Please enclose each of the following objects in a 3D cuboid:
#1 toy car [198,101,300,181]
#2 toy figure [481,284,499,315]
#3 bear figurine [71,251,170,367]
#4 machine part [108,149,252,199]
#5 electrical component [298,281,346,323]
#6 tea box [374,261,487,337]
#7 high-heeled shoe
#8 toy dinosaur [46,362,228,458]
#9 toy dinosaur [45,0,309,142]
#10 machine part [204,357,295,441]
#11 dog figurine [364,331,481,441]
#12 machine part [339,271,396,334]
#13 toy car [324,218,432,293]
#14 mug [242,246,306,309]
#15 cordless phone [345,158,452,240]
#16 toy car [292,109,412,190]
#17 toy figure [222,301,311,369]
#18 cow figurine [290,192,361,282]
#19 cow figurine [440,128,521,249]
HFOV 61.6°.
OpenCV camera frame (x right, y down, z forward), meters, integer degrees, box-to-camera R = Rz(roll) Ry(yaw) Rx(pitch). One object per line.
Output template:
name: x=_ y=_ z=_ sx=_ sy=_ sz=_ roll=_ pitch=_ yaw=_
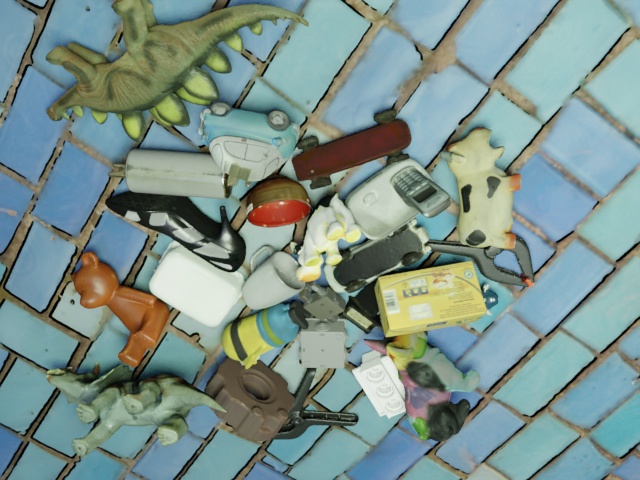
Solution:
toy car: x=-0.115 y=-0.148 z=0.853 sx=0.162 sy=0.103 sz=0.109 roll=10 pitch=156 yaw=-16
toy figure: x=0.249 y=0.108 z=0.990 sx=0.155 sy=0.058 sz=0.064 roll=-1 pitch=118 yaw=-1
bear figurine: x=-0.382 y=0.122 z=0.995 sx=0.195 sy=0.132 sz=0.120 roll=35 pitch=127 yaw=-18
machine part: x=-0.237 y=-0.113 z=0.916 sx=0.243 sy=0.079 sz=0.079 roll=3 pitch=113 yaw=2
electrical component: x=0.003 y=0.112 z=0.998 sx=0.102 sy=0.045 sz=0.078 roll=35 pitch=130 yaw=-24
tea box: x=0.188 y=0.102 z=0.927 sx=0.170 sy=0.068 sz=0.098 roll=-7 pitch=69 yaw=-4
high-heeled shoe: x=-0.255 y=-0.013 z=0.967 sx=0.249 sy=0.086 sz=0.145 roll=7 pitch=128 yaw=8
toy dinosaur: x=-0.332 y=0.305 z=1.023 sx=0.405 sy=0.192 sz=0.131 roll=-5 pitch=105 yaw=13
toy dinosaur: x=-0.252 y=-0.277 z=0.840 sx=0.472 sy=0.105 sz=0.198 roll=-22 pitch=117 yaw=21
machine part: x=-0.131 y=0.294 z=1.027 sx=0.179 sy=0.179 sz=0.056 roll=31 pitch=107 yaw=-9
dog figurine: x=0.173 y=0.251 z=0.988 sx=0.219 sy=0.108 sz=0.191 roll=31 pitch=78 yaw=-24
machine part: x=0.102 y=0.113 z=1.012 sx=0.084 sy=0.039 sz=0.139 roll=35 pitch=112 yaw=-2
toy car: x=0.101 y=0.030 z=0.960 sx=0.202 sy=0.056 sz=0.073 roll=-28 pitch=94 yaw=17
mug: x=-0.098 y=0.072 z=0.983 sx=0.107 sy=0.081 sz=0.109 roll=-39 pitch=74 yaw=26
cordless phone: x=0.128 y=-0.049 z=0.855 sx=0.146 sy=0.184 sz=0.088 roll=-34 pitch=112 yaw=3
toy car: x=0.053 y=-0.148 z=0.897 sx=0.202 sy=0.053 sz=0.089 roll=-18 pitch=96 yaw=12
toy figure: x=-0.106 y=0.170 z=1.025 sx=0.180 sy=0.082 sz=0.089 roll=-34 pitch=88 yaw=23
cow figurine: x=-0.004 y=-0.002 z=0.920 sx=0.068 sy=0.098 sz=0.167 roll=3 pitch=142 yaw=-34
cow figurine: x=0.259 y=-0.084 z=0.876 sx=0.127 sy=0.085 sz=0.194 roll=2 pitch=99 yaw=12
